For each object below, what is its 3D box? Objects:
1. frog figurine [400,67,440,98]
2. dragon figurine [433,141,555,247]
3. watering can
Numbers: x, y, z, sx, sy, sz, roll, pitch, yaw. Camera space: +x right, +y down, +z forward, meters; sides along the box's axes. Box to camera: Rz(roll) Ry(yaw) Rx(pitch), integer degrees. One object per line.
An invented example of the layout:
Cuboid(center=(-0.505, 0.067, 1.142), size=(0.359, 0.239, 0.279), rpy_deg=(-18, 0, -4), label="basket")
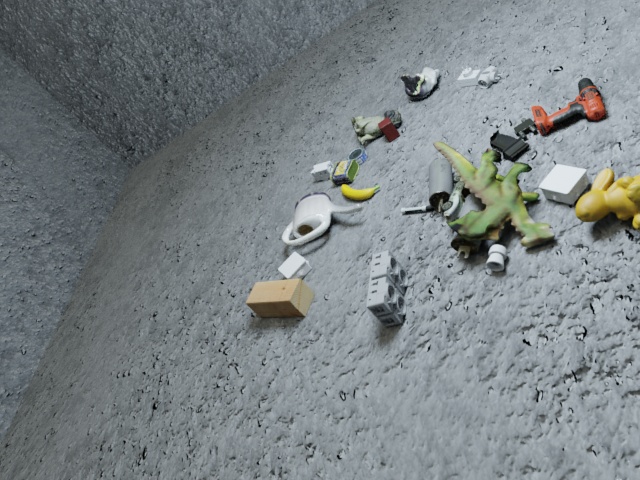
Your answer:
Cuboid(center=(0.432, -0.654, 2.149), size=(0.161, 0.122, 0.136), rpy_deg=(-20, 5, -41), label="frog figurine")
Cuboid(center=(0.434, -0.109, 1.379), size=(0.414, 0.119, 0.246), rpy_deg=(28, 69, 28), label="dragon figurine")
Cuboid(center=(0.006, -0.095, 1.885), size=(0.345, 0.102, 0.230), rpy_deg=(-27, 34, 21), label="watering can")
